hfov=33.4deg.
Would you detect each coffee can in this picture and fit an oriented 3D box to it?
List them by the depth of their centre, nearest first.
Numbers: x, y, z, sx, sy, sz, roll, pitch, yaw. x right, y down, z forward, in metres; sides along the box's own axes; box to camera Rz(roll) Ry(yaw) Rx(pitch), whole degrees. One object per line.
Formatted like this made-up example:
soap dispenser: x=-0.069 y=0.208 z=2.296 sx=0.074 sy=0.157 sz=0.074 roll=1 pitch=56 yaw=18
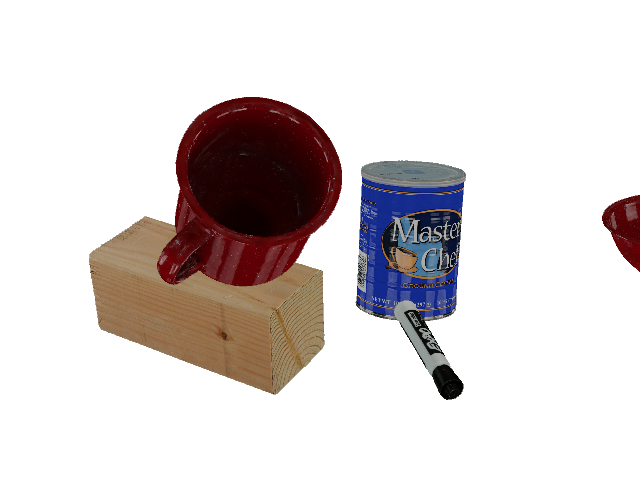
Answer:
coffee can: x=0.089 y=-0.002 z=1.064 sx=0.103 sy=0.140 sz=0.103 roll=2 pitch=14 yaw=-1

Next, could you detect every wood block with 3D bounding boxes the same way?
wood block: x=-0.108 y=0.058 z=1.009 sx=0.206 sy=0.091 sz=0.090 roll=17 pitch=35 yaw=27

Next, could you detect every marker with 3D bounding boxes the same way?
marker: x=0.084 y=0.085 z=0.838 sx=0.020 sy=0.020 sz=0.121 roll=0 pitch=28 yaw=-15

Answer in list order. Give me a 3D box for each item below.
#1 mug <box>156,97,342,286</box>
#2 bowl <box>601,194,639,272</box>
mug: x=-0.049 y=-0.016 z=0.619 sx=0.117 sy=0.093 sz=0.082 roll=-46 pitch=-7 yaw=-26
bowl: x=0.373 y=0.002 z=1.102 sx=0.162 sy=0.055 sz=0.162 roll=-3 pitch=23 yaw=1
